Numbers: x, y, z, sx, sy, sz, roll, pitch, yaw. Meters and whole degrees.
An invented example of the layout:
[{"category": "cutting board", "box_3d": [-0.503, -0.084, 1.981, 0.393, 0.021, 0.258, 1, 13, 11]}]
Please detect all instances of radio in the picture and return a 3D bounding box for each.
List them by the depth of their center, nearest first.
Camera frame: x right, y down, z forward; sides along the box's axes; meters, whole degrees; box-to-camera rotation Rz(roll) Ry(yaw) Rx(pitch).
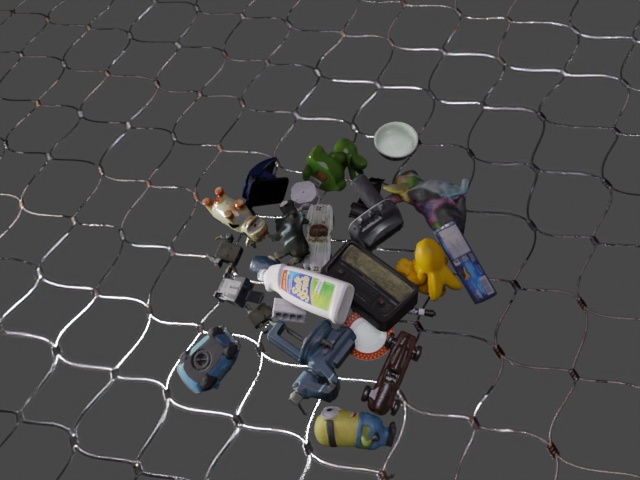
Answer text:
[{"category": "radio", "box_3d": [0.118, 0.113, 1.332, 0.230, 0.073, 0.131, 36, 68, 29]}]

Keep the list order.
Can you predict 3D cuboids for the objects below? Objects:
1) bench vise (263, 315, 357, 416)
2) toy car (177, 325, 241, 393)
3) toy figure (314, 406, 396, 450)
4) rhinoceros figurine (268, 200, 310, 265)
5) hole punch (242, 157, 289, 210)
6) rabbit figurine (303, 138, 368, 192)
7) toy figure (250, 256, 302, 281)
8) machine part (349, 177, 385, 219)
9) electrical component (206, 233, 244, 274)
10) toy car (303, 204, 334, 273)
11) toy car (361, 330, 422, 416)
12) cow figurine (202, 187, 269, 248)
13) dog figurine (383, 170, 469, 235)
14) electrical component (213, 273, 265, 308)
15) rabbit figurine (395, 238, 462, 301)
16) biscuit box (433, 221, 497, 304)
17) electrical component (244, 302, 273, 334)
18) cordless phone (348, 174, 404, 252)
[{"category": "bench vise", "box_3d": [-0.038, 0.266, 1.265, 0.241, 0.128, 0.223, 30, 74, 24]}, {"category": "toy car", "box_3d": [-0.255, 0.287, 1.295, 0.109, 0.102, 0.161, 40, 86, 23]}, {"category": "toy figure", "box_3d": [0.077, 0.425, 1.199, 0.180, 0.082, 0.089, 10, 64, 10]}, {"category": "rhinoceros figurine", "box_3d": [-0.078, -0.026, 1.410, 0.112, 0.073, 0.190, -47, 39, 29]}, {"category": "hole punch", "box_3d": [-0.159, -0.158, 1.482, 0.116, 0.142, 0.092, -12, 62, -25]}, {"category": "rabbit figurine", "box_3d": [0.057, -0.221, 1.498, 0.159, 0.121, 0.170, 29, 56, 15]}, {"category": "toy figure", "box_3d": [-0.106, 0.083, 1.400, 0.155, 0.064, 0.058, 19, 31, 11]}, {"category": "machine part", "box_3d": [0.133, -0.112, 1.474, 0.084, 0.039, 0.139, 18, 69, 21]}, {"category": "electrical component", "box_3d": [-0.255, 0.033, 1.451, 0.078, 0.045, 0.102, 21, 69, 18]}, {"category": "toy car", "box_3d": [-0.003, -0.004, 1.429, 0.074, 0.056, 0.202, 1, 64, 8]}, {"category": "toy car", "box_3d": [0.169, 0.307, 1.247, 0.089, 0.053, 0.202, 26, 75, 9]}, {"category": "cow figurine", "box_3d": [-0.218, -0.054, 1.459, 0.195, 0.127, 0.085, 28, 70, 34]}, {"category": "dog figurine", "box_3d": [0.274, -0.094, 1.412, 0.219, 0.108, 0.191, 5, 68, 14]}, {"category": "electrical component", "box_3d": [-0.205, 0.134, 1.380, 0.119, 0.047, 0.075, 13, 67, 32]}, {"category": "rabbit figurine", "box_3d": [0.261, 0.069, 1.296, 0.122, 0.173, 0.162, -22, 59, -7]}, {"category": "biscuit box", "box_3d": [0.351, 0.054, 1.302, 0.059, 0.063, 0.202, -30, 93, 10]}, {"category": "electrical component", "box_3d": [-0.151, 0.192, 1.373, 0.063, 0.021, 0.094, -38, 65, -11]}, {"category": "cordless phone", "box_3d": [0.119, -0.075, 1.407, 0.146, 0.088, 0.184, -35, 80, -9]}]
